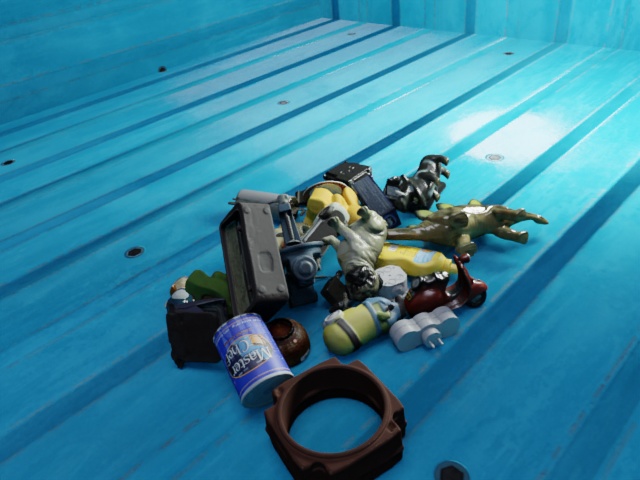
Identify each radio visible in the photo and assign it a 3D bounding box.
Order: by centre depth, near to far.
[{"bbox_3d":[-0.138,0.044,1.089,0.073,0.131,0.229,-1,66,-31],"label":"radio"}]

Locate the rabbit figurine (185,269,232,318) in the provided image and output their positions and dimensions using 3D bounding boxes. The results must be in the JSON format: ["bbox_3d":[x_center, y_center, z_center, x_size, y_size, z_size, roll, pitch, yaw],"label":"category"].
[{"bbox_3d":[-0.197,0.104,1.196,0.159,0.121,0.170,-2,19,20],"label":"rabbit figurine"}]

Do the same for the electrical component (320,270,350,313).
[{"bbox_3d":[0.048,0.117,1.172,0.045,0.078,0.102,-31,9,41],"label":"electrical component"}]

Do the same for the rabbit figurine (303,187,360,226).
[{"bbox_3d":[0.053,-0.067,1.429,0.173,0.121,0.162,17,29,10],"label":"rabbit figurine"}]

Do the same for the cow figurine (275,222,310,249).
[{"bbox_3d":[-0.110,0.007,1.354,0.195,0.085,0.127,-21,41,-17],"label":"cow figurine"}]

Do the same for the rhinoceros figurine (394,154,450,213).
[{"bbox_3d":[0.259,-0.148,1.378,0.112,0.073,0.190,24,65,27],"label":"rhinoceros figurine"}]

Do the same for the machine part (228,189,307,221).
[{"bbox_3d":[-0.150,-0.097,1.515,0.243,0.079,0.079,9,37,24],"label":"machine part"}]

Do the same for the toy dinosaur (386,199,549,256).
[{"bbox_3d":[0.319,-0.032,1.284,0.472,0.105,0.199,-4,13,-10],"label":"toy dinosaur"}]

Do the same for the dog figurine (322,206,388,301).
[{"bbox_3d":[0.109,0.037,1.178,0.172,0.121,0.191,-21,61,-14],"label":"dog figurine"}]

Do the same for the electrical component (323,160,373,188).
[{"bbox_3d":[0.094,-0.184,1.617,0.134,0.058,0.115,21,45,36],"label":"electrical component"}]

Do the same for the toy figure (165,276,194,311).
[{"bbox_3d":[-0.315,0.129,1.234,0.064,0.057,0.155,26,25,-21],"label":"toy figure"}]

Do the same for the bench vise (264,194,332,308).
[{"bbox_3d":[-0.055,0.021,1.173,0.129,0.240,0.223,-15,-8,0],"label":"bench vise"}]

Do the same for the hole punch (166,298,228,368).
[{"bbox_3d":[-0.241,0.179,1.083,0.116,0.142,0.092,-1,18,12],"label":"hole punch"}]

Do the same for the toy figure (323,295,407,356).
[{"bbox_3d":[0.090,0.167,1.077,0.180,0.082,0.089,-15,41,-17],"label":"toy figure"}]

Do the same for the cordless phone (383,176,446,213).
[{"bbox_3d":[0.273,-0.148,1.529,0.147,0.088,0.184,14,28,29],"label":"cordless phone"}]

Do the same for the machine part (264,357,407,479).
[{"bbox_3d":[0.024,0.301,0.887,0.201,0.087,0.201,-22,36,-23],"label":"machine part"}]

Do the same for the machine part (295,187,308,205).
[{"bbox_3d":[-0.007,-0.130,1.574,0.139,0.039,0.084,-5,29,6],"label":"machine part"}]

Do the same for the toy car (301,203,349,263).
[{"bbox_3d":[-0.003,-0.004,1.307,0.202,0.073,0.056,-52,19,-17],"label":"toy car"}]

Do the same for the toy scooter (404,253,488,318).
[{"bbox_3d":[0.259,0.093,1.107,0.184,0.135,0.075,-12,36,-5],"label":"toy scooter"}]

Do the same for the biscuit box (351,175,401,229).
[{"bbox_3d":[0.149,-0.097,1.440,0.063,0.059,0.203,-29,35,2],"label":"biscuit box"}]
